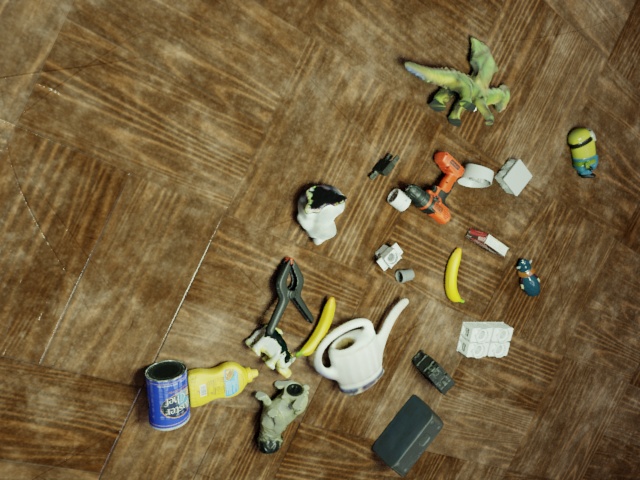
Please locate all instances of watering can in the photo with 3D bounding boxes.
[{"bbox_3d":[0.142,0.326,1.547,0.350,0.105,0.221,-23,113,-20],"label":"watering can"}]

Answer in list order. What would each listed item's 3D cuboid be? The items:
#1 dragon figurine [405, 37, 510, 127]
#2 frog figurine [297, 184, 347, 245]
[{"bbox_3d":[0.426,-0.479,1.505,0.406,0.122,0.246,31,71,-30],"label":"dragon figurine"},{"bbox_3d":[0.004,-0.071,1.402,0.139,0.124,0.156,-35,152,-22],"label":"frog figurine"}]
